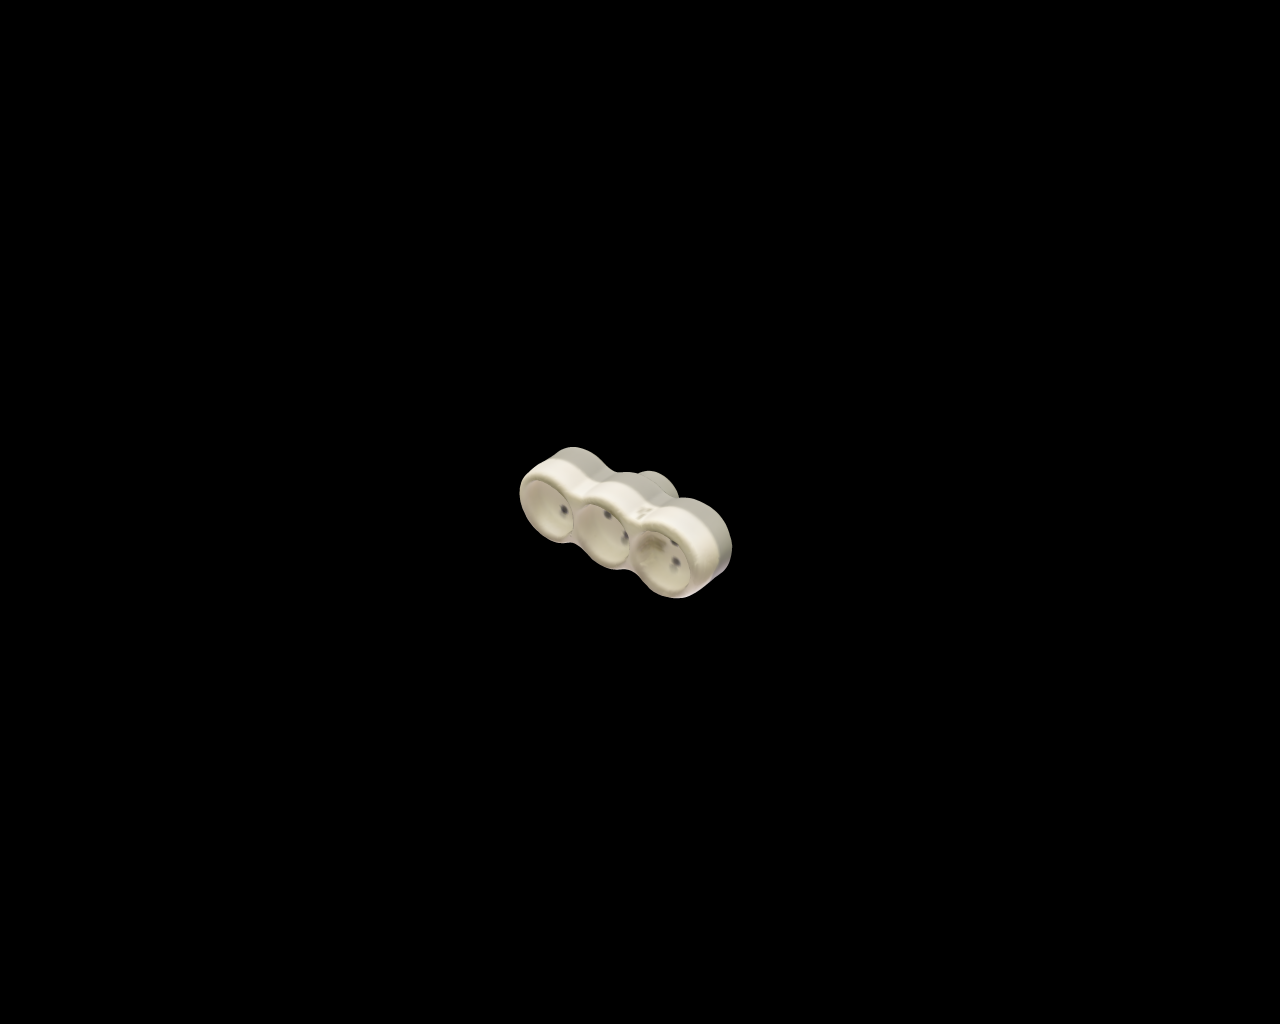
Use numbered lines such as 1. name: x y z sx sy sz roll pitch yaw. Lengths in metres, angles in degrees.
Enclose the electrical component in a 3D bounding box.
1. electrical component: 0.001 -0.003 0.650 0.138 0.052 0.074 24 41 31
